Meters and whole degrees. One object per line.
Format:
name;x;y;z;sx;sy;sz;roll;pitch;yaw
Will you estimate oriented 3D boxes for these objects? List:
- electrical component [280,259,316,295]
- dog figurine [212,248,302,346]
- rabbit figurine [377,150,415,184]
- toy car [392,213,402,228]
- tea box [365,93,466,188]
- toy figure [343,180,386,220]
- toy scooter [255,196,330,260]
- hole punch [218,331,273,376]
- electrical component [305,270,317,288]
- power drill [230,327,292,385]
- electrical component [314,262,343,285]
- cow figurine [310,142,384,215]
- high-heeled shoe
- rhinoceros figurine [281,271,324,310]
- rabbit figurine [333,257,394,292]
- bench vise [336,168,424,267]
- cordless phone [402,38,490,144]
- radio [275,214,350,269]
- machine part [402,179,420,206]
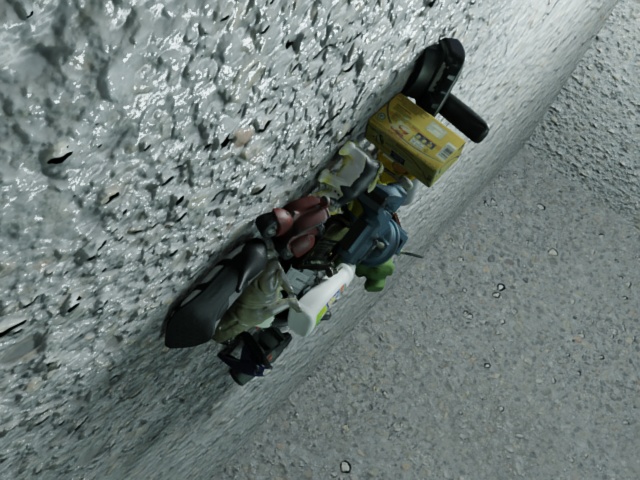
electrical component;-0.051;0.084;1.224;0.075;0.048;0.119;-49;130;8
dog figurine;-0.152;0.110;1.047;0.191;0.121;0.172;-25;120;-7
rabbit figurine;0.200;-0.199;1.211;0.173;0.122;0.162;-60;179;-40
toy car;0.196;-0.055;1.505;0.053;0.089;0.202;-16;-171;5
tea box;0.183;-0.195;1.048;0.098;0.170;0.068;-42;162;-17
toy figure;0.108;-0.077;1.286;0.082;0.089;0.180;-45;164;-41
toy scooter;-0.035;-0.029;0.995;0.135;0.075;0.183;-28;159;1
hole punch;-0.190;0.307;1.377;0.092;0.116;0.142;-38;163;-8
electrical component;-0.057;0.092;1.291;0.094;0.063;0.021;-43;165;-18
power drill;-0.159;0.313;1.559;0.232;0.086;0.207;-37;169;-27
electrical component;0.008;0.052;1.330;0.078;0.102;0.045;-25;165;11
cow figurine;0.045;-0.101;1.036;0.167;0.098;0.068;-52;171;14
high-heeled shoe;-0.191;0.092;0.970;0.249;0.086;0.145;-36;-156;26
rhinoceros figurine;-0.054;0.124;1.367;0.190;0.073;0.112;-30;158;-51
rabbit figurine;0.115;0.051;1.553;0.121;0.170;0.159;117;-20;-49
bench vise;0.140;-0.028;1.174;0.240;0.129;0.223;33;84;-54
cordless phone;0.266;-0.282;1.035;0.089;0.184;0.146;-29;157;-40
radio;-0.002;-0.004;1.187;0.131;0.073;0.229;-52;163;9
machine part;0.231;-0.158;1.456;0.079;0.079;0.243;-45;166;-13
